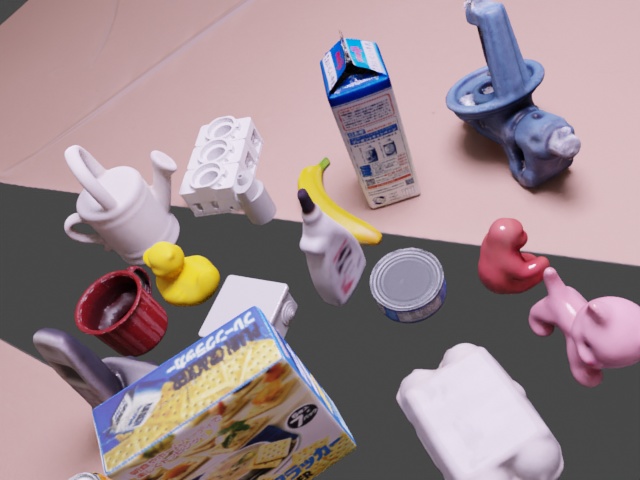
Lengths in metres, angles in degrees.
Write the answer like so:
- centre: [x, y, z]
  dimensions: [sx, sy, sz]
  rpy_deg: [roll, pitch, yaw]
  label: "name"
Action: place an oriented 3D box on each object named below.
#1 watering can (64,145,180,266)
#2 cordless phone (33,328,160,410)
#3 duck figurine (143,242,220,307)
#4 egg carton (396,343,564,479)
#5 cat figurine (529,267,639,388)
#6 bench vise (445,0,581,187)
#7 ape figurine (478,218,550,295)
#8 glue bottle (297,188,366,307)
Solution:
- centre: [-0.283, -0.062, 0.809]
  dimensions: [0.100, 0.194, 0.173]
  rpy_deg: [29, 69, 37]
  label: "watering can"
- centre: [-0.210, 0.160, 0.609]
  dimensions: [0.147, 0.185, 0.094]
  rpy_deg: [3, 55, 24]
  label: "cordless phone"
- centre: [-0.191, 0.038, 0.764]
  dimensions: [0.104, 0.086, 0.077]
  rpy_deg: [13, 60, 30]
  label: "duck figurine"
- centre: [0.145, 0.171, 0.531]
  dimensions: [0.107, 0.070, 0.150]
  rpy_deg: [-31, 48, -3]
  label: "egg carton"
- centre: [0.252, 0.076, 0.531]
  dimensions: [0.067, 0.118, 0.127]
  rpy_deg: [-32, 48, -4]
  label: "cat figurine"
- centre: [0.234, -0.186, 0.677]
  dimensions: [0.121, 0.220, 0.206]
  rpy_deg: [-44, 50, -14]
  label: "bench vise"
- centre: [0.204, 0.012, 0.619]
  dimensions: [0.076, 0.092, 0.077]
  rpy_deg: [-26, 48, 1]
  label: "ape figurine"
- centre: [0.006, 0.002, 0.653]
  dimensions: [0.037, 0.173, 0.078]
  rpy_deg: [10, 58, 29]
  label: "glue bottle"
